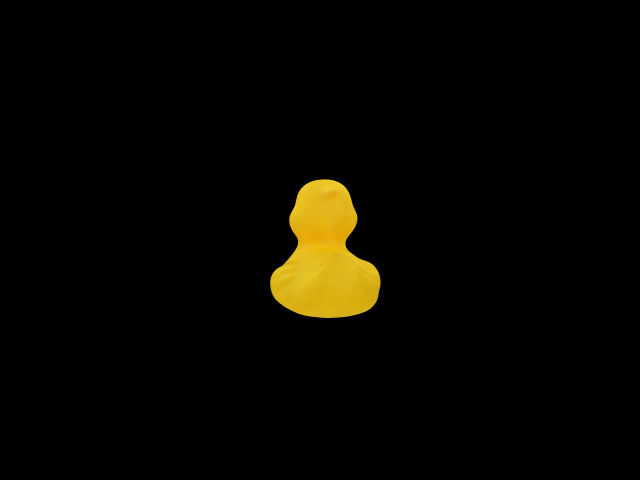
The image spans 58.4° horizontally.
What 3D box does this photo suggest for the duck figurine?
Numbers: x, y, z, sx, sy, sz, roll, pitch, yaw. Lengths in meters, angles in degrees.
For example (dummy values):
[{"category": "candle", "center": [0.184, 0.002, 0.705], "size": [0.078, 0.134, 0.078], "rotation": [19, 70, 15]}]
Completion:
[{"category": "duck figurine", "center": [0.004, 0.001, 0.400], "size": [0.077, 0.086, 0.104], "rotation": [-2, 12, -11]}]
